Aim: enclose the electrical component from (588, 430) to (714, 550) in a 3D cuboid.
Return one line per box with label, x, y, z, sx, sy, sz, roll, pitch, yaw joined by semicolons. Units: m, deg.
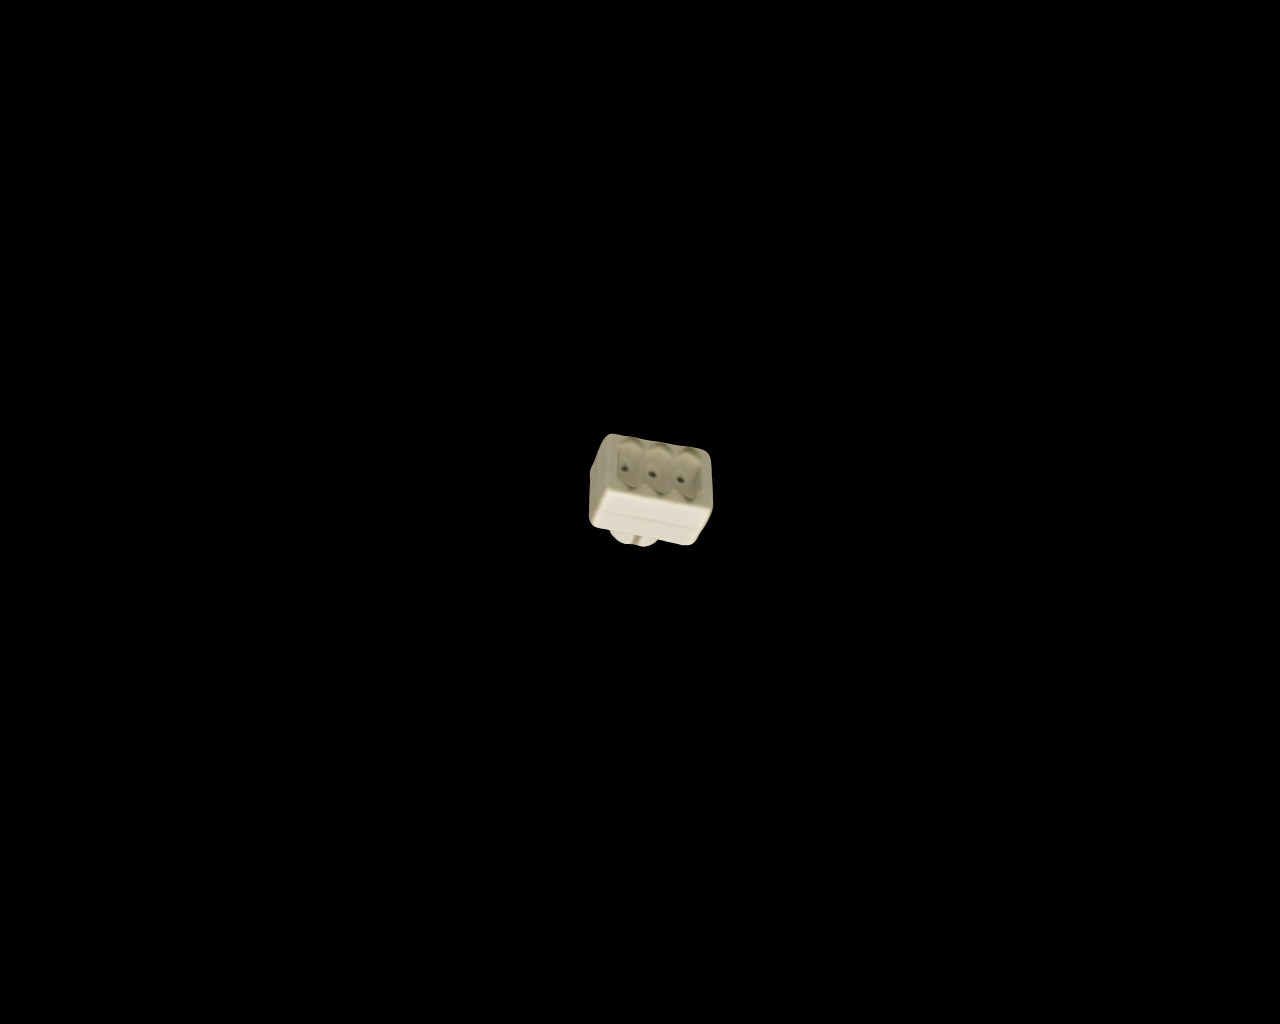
electrical component;0.001;-0.003;0.650;0.066;0.047;0.076;11;-39;-13
